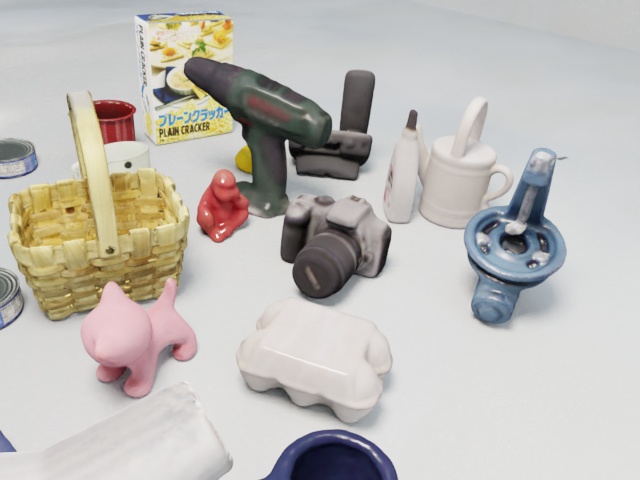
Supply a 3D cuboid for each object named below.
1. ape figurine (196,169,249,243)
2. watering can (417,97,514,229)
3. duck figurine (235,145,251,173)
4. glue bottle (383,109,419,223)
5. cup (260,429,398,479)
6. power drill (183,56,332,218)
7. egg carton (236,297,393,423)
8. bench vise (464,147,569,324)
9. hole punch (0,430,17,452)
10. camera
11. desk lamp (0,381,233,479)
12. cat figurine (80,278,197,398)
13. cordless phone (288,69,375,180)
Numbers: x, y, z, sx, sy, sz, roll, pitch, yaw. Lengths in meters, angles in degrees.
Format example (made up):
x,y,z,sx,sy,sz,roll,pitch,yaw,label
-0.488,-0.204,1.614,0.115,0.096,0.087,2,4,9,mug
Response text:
x,y,z,sx,sy,sz,roll,pitch,yaw,label
-0.137,-0.055,0.804,0.078,0.092,0.076,-7,36,-20,ape figurine
0.210,-0.125,0.879,0.172,0.194,0.101,10,33,6,watering can
-0.101,-0.169,0.988,0.077,0.086,0.105,27,38,28,duck figurine
0.127,-0.115,0.868,0.037,0.173,0.078,1,34,-8,glue bottle
-0.005,0.207,0.426,0.118,0.095,0.091,-2,34,-13,cup
-0.098,-0.146,0.843,0.229,0.208,0.076,16,34,14,power drill
-0.004,0.119,0.583,0.150,0.069,0.107,15,34,12,egg carton
0.243,-0.031,0.719,0.121,0.220,0.207,9,33,4,bench vise
-0.274,0.183,0.417,0.100,0.091,0.109,25,37,26,hole punch
0.007,0.003,0.733,0.143,0.101,0.137,19,35,18,camera
-0.127,0.184,0.329,0.204,0.214,0.117,-16,39,-30,desk lamp
-0.180,0.086,0.557,0.067,0.118,0.128,21,36,21,cat figurine
0.022,-0.205,0.976,0.147,0.185,0.094,3,33,-6,cordless phone
